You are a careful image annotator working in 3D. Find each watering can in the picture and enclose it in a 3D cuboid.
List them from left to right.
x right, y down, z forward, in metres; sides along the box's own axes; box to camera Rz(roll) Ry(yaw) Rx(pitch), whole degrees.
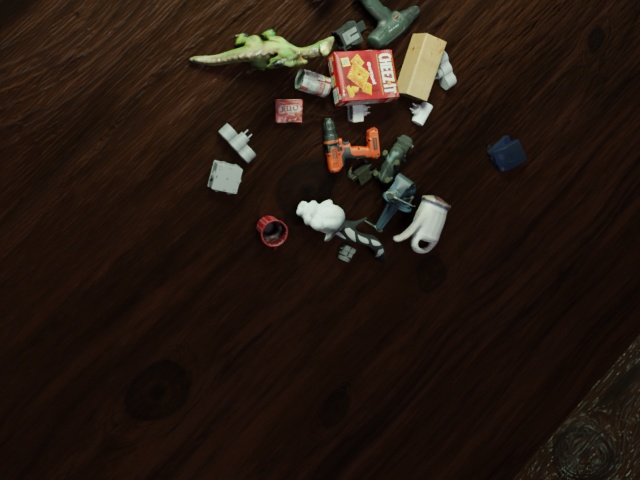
[{"bbox_3d":[0.384,-0.062,1.905,0.346,0.105,0.224,13,96,-57],"label":"watering can"}]

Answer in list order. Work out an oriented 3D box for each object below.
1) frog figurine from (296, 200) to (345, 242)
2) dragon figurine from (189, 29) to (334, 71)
[{"bbox_3d":[0.005,-0.089,1.765,0.158,0.121,0.140,45,53,-20],"label":"frog figurine"},{"bbox_3d":[-0.151,-0.533,1.485,0.413,0.246,0.120,-19,119,-20],"label":"dragon figurine"}]
